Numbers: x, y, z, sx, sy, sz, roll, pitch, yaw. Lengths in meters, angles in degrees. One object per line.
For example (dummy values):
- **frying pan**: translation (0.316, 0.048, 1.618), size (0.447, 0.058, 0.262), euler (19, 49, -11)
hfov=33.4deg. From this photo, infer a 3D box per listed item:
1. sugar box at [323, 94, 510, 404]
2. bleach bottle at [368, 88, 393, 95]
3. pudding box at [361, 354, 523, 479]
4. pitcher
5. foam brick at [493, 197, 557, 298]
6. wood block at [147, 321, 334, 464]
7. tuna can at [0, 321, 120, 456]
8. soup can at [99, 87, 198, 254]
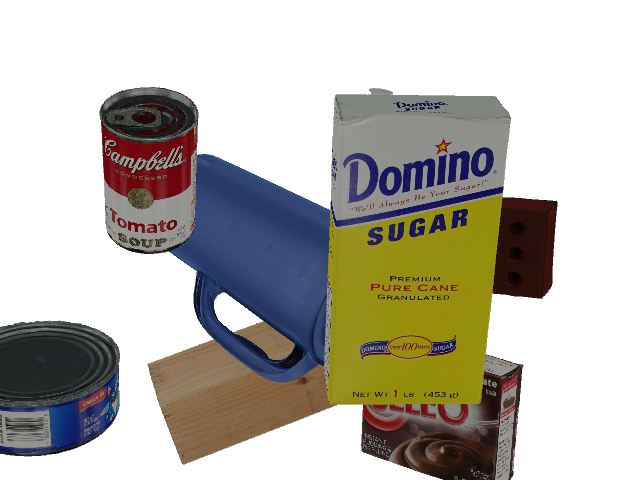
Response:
- **sugar box**: translation (0.051, 0.008, 0.602), size (0.093, 0.176, 0.048), euler (0, 25, -4)
- **bleach bottle**: translation (0.054, -0.048, 1.237), size (0.068, 0.251, 0.103), euler (0, 22, -23)
- **pudding box**: translation (0.085, 0.120, 0.762), size (0.114, 0.090, 0.039), euler (11, 19, 32)
- **pitcher**: translation (-0.055, 0.018, 1.030), size (0.243, 0.145, 0.148), euler (29, 31, 31)
- **foam brick**: translation (0.172, 0.006, 0.916), size (0.053, 0.078, 0.051), euler (5, 15, 20)
- **wood block**: translation (-0.078, 0.158, 1.198), size (0.206, 0.091, 0.090), euler (-19, 28, -9)
- **tuna can**: translation (-0.148, 0.077, 0.562), size (0.086, 0.034, 0.086), euler (2, 23, -1)
- **soup can**: translation (-0.123, -0.050, 0.769), size (0.068, 0.102, 0.068), euler (4, 39, -3)
